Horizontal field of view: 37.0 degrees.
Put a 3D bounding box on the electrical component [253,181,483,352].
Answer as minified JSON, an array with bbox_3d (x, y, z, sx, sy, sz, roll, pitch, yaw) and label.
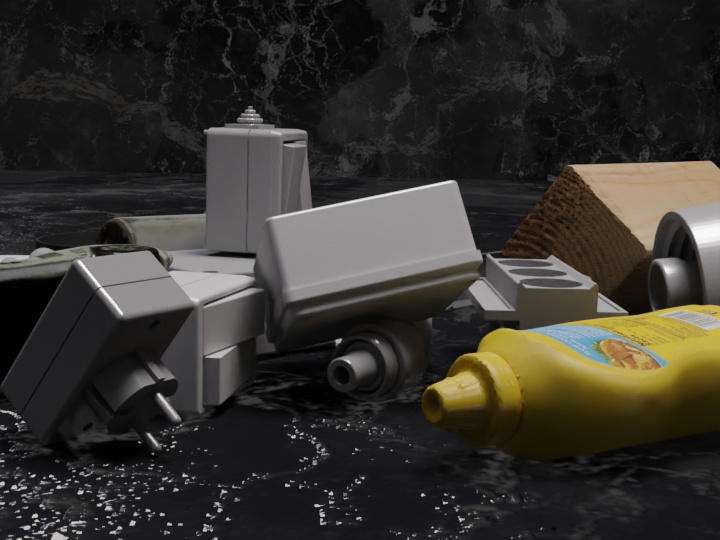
[{"bbox_3d":[0.000,0.000,0.600,0.109,0.056,0.108,-12,-12,-12],"label":"electrical component"}]

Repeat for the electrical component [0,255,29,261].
[{"bbox_3d":[-0.230,0.019,0.706,0.080,0.051,0.080,2,8,0],"label":"electrical component"}]

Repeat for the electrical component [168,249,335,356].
[{"bbox_3d":[-0.085,0.020,0.706,0.109,0.056,0.109,-6,11,-40],"label":"electrical component"}]

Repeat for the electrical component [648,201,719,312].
[{"bbox_3d":[0.212,0.011,0.661,0.060,0.108,0.108,-5,8,-2],"label":"electrical component"}]

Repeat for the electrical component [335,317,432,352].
[{"bbox_3d":[0.014,0.032,0.676,0.055,0.045,0.045,1,8,-9],"label":"electrical component"}]

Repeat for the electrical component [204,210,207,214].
[{"bbox_3d":[-0.104,-0.008,0.906,0.077,0.043,0.079,30,37,-19],"label":"electrical component"}]

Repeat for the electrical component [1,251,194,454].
[{"bbox_3d":[-0.108,0.048,0.482,0.075,0.083,0.047,47,28,20],"label":"electrical component"}]

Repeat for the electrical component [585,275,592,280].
[{"bbox_3d":[0.136,0.027,0.731,0.040,0.046,0.040,1,8,0],"label":"electrical component"}]

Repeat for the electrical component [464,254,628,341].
[{"bbox_3d":[0.105,0.030,0.647,0.079,0.063,0.121,1,8,-2],"label":"electrical component"}]

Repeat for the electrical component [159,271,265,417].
[{"bbox_3d":[-0.092,0.038,0.560,0.061,0.061,0.096,4,8,16],"label":"electrical component"}]

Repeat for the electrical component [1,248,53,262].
[{"bbox_3d":[-0.178,0.022,0.657,0.078,0.058,0.057,28,-4,-39],"label":"electrical component"}]

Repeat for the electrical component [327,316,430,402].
[{"bbox_3d":[0.006,0.049,0.566,0.043,0.043,0.062,6,11,30],"label":"electrical component"}]

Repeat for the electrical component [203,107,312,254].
[{"bbox_3d":[-0.066,-0.061,0.724,0.061,0.096,0.062,4,9,14],"label":"electrical component"}]
